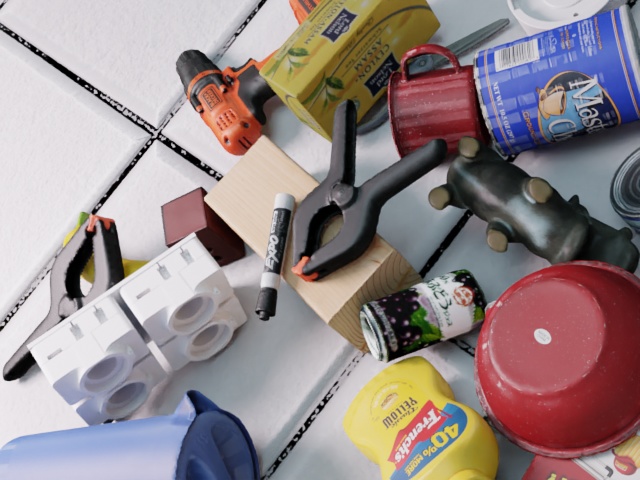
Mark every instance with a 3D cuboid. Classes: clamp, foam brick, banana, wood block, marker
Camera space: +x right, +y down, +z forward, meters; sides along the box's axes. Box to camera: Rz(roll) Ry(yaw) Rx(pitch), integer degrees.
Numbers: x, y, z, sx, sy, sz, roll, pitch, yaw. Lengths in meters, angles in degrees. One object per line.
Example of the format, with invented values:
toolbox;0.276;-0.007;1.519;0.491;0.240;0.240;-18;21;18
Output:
clamp;0.036;-0.037;0.939;0.120;0.039;0.171;17;81;38
clamp;-0.246;0.081;1.117;0.165;0.036;0.210;23;95;31
foam brick;-0.120;-0.009;1.096;0.053;0.078;0.051;-24;57;17
banana;-0.220;0.023;1.157;0.198;0.037;0.069;24;80;35
wood block;-0.006;0.001;1.023;0.091;0.090;0.206;-47;54;-1
marker;-0.040;0.015;0.965;0.020;0.020;0.121;-3;65;27

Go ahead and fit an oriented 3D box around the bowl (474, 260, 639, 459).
bowl;0.181;0.081;0.811;0.162;0.055;0.162;-16;58;28

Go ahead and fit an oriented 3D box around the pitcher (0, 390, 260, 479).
pitcher;-0.185;0.239;0.980;0.243;0.145;0.149;-9;43;28

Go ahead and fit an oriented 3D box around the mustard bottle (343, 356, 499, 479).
mustard bottle;0.090;0.169;0.856;0.096;0.058;0.192;-40;27;-2

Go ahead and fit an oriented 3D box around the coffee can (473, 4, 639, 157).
coffee can;0.222;-0.142;0.967;0.140;0.102;0.103;-14;59;21

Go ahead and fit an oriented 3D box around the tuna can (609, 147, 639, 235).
tuna can;0.290;-0.045;0.904;0.086;0.033;0.086;-34;36;28

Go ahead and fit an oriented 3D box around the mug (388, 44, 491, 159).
mug;0.114;-0.132;1.017;0.082;0.117;0.093;-7;29;20

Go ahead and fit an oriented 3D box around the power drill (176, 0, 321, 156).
power drill;-0.065;-0.200;1.178;0.188;0.057;0.184;-41;49;7

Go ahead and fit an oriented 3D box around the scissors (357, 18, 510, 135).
scissors;0.093;-0.188;1.114;0.202;0.016;0.096;-40;53;4

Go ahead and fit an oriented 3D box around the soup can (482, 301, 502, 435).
soup can;0.170;0.107;0.887;0.069;0.068;0.102;-6;63;25

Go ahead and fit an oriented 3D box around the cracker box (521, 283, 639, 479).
cracker box;0.265;0.160;0.801;0.164;0.072;0.213;27;84;36
